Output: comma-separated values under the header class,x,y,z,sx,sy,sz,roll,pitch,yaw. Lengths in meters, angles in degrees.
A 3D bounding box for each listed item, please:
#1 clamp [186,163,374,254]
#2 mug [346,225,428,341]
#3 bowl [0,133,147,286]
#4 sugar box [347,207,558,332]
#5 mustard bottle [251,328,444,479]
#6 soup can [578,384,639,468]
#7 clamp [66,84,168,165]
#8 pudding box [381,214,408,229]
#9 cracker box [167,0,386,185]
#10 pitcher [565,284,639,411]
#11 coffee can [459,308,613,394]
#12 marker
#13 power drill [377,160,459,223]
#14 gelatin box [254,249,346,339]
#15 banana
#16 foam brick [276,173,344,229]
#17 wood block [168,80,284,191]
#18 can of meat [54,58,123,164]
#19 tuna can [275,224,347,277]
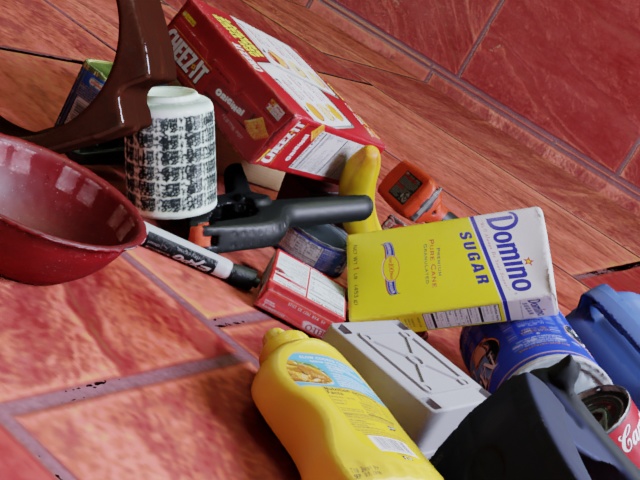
class,x,y,z,sx,sy,sz,roll,pitch,yaw
clamp,-0.068,-0.029,1.001,0.165,0.036,0.209,17,23,30
mug,0.080,0.033,1.039,0.093,0.081,0.117,21,18,-27
bowl,-0.205,-0.016,0.741,0.162,0.055,0.162,27,16,-9
sugar box,0.113,0.029,0.934,0.048,0.176,0.093,59,24,-54
mustard bottle,0.007,0.117,0.699,0.096,0.058,0.192,18,20,-36
soup can,0.236,0.174,0.839,0.102,0.068,0.068,55,10,-16
clamp,-0.161,-0.090,1.004,0.039,0.120,0.171,47,-1,37
pudding box,0.122,0.027,1.182,0.089,0.039,0.114,32,10,-50
cracker box,-0.046,-0.137,1.048,0.164,0.072,0.213,49,17,20
pitcher,0.312,0.157,0.972,0.149,0.145,0.243,15,24,-30
coffee can,0.186,0.117,0.931,0.102,0.103,0.140,26,16,-14
marker,-0.105,0.013,0.894,0.121,0.020,0.020,25,17,-17
power drill,0.157,-0.016,1.297,0.187,0.057,0.184,39,3,-25
gelatin box,-0.015,0.049,0.922,0.073,0.030,0.089,29,16,-6
banana,0.052,-0.025,1.098,0.070,0.197,0.037,6,48,28
foam brick,-0.001,-0.041,1.150,0.078,0.053,0.051,-2,33,-34
wood block,-0.114,-0.132,1.193,0.205,0.091,0.090,15,21,-41
can of meat,-0.202,-0.123,1.022,0.057,0.084,0.102,35,17,17
tuna can,-0.007,0.001,1.073,0.086,0.034,0.086,27,16,-9
